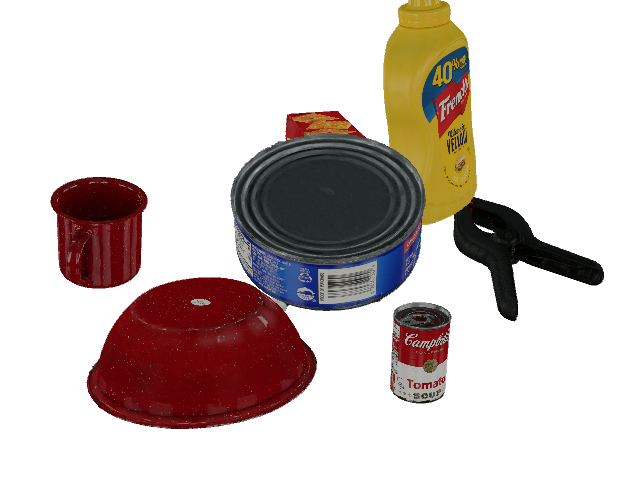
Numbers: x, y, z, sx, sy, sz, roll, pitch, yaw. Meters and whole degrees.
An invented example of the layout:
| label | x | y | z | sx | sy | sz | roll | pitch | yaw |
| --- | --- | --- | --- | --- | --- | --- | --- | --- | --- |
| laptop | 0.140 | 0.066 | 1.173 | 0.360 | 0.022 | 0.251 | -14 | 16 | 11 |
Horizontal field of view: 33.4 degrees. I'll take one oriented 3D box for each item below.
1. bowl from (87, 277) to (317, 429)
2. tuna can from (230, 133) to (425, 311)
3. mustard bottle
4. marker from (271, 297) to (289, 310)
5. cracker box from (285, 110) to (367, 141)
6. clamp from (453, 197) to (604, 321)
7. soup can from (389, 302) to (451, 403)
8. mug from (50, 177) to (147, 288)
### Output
| label | x | y | z | sx | sy | sz | roll | pitch | yaw |
| --- | --- | --- | --- | --- | --- | --- | --- | --- | --- |
| bowl | -0.083 | 0.068 | 0.744 | 0.162 | 0.055 | 0.162 | -2 | 20 | 1 |
| tuna can | 0.004 | -0.009 | 0.479 | 0.086 | 0.034 | 0.086 | -1 | 43 | 0 |
| mustard bottle | 0.089 | -0.116 | 0.869 | 0.058 | 0.191 | 0.096 | 12 | 31 | 35 |
| marker | -0.056 | 0.079 | 0.963 | 0.020 | 0.121 | 0.020 | 37 | -18 | 14 |
| cracker box | 0.011 | -0.043 | 1.173 | 0.072 | 0.164 | 0.214 | -5 | 18 | -8 |
| clamp | 0.198 | 0.008 | 1.071 | 0.120 | 0.039 | 0.171 | -9 | 44 | -21 |
| soup can | 0.118 | 0.134 | 1.271 | 0.068 | 0.102 | 0.068 | 1 | 22 | -1 |
| mug | -0.221 | 0.000 | 1.048 | 0.093 | 0.081 | 0.117 | 9 | 31 | 4 |
